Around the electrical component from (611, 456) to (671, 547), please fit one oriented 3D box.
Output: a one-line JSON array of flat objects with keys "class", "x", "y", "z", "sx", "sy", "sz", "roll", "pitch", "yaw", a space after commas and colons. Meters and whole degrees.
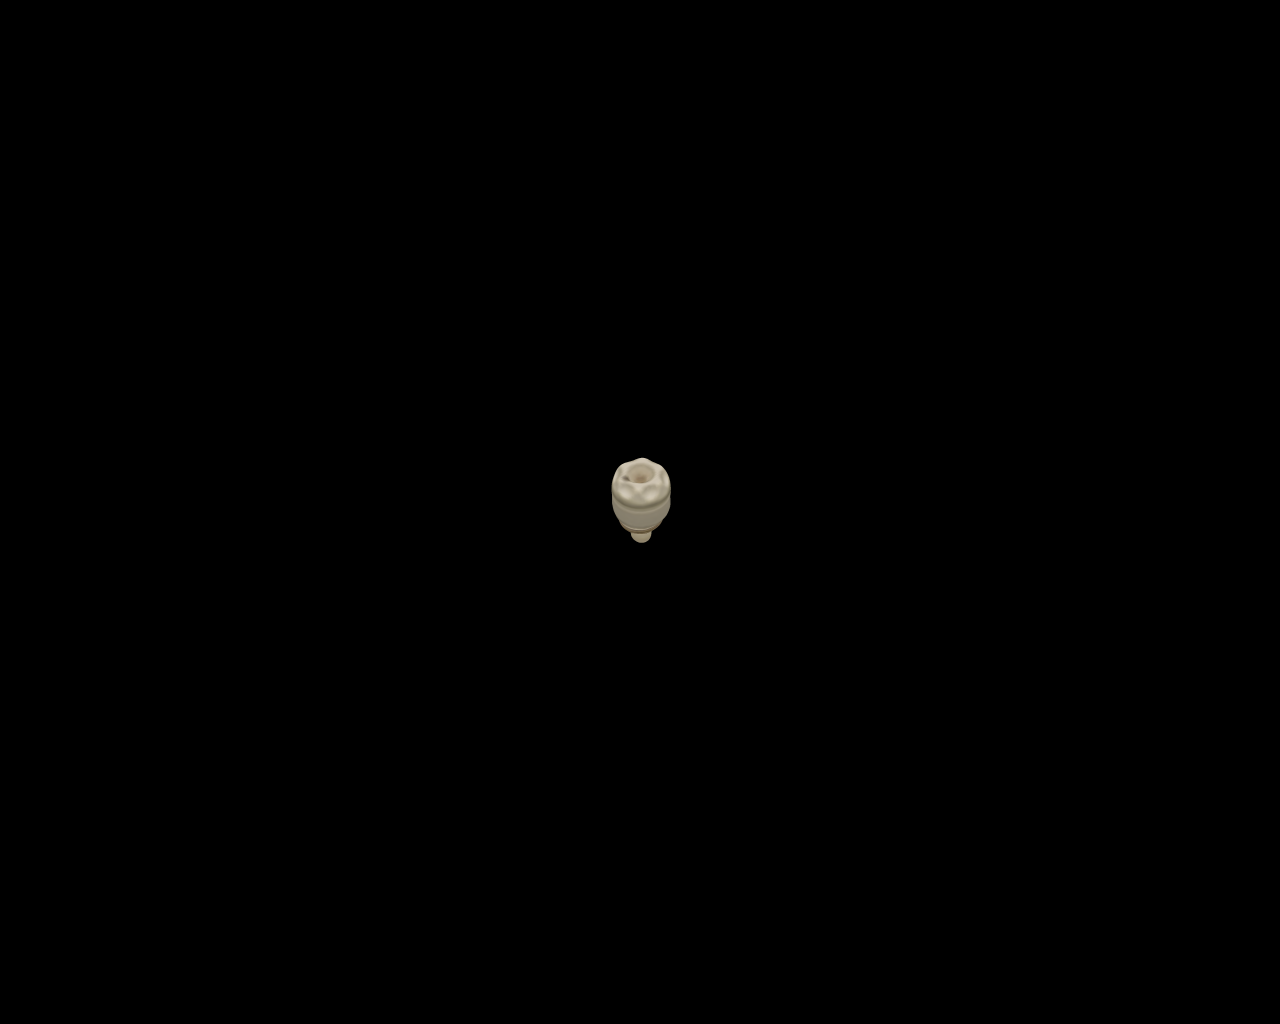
[{"class": "electrical component", "x": 0.001, "y": -0.003, "z": 0.650, "sx": 0.035, "sy": 0.035, "sz": 0.061, "roll": 0, "pitch": -42, "yaw": 0}]
